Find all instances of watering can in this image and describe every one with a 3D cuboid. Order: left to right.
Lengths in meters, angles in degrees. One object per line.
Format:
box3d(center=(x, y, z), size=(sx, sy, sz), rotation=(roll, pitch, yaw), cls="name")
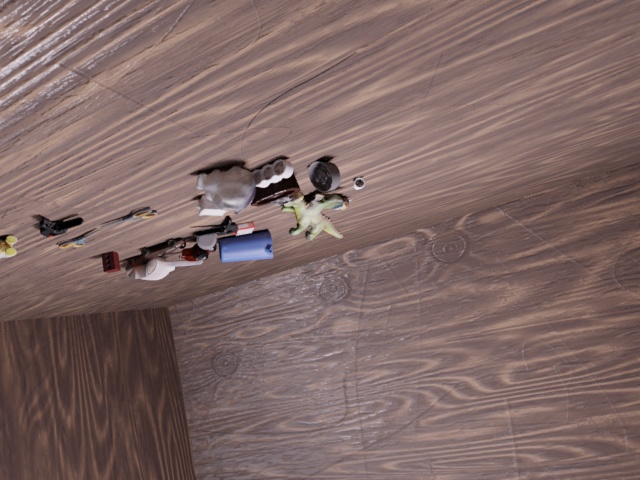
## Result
box3d(center=(-0.737, 0.121, 2.369), size=(0.347, 0.105, 0.223), rotation=(-14, 169, 11), cls="watering can")

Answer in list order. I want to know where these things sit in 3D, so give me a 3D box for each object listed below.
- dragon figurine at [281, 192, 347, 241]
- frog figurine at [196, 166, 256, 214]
box3d(center=(0.006, -0.102, 2.022), size=(0.408, 0.124, 0.239), rotation=(13, 149, -38), cls="dragon figurine")
box3d(center=(-0.269, -0.156, 1.484), size=(0.158, 0.137, 0.124), rotation=(29, -174, -27), cls="frog figurine")
